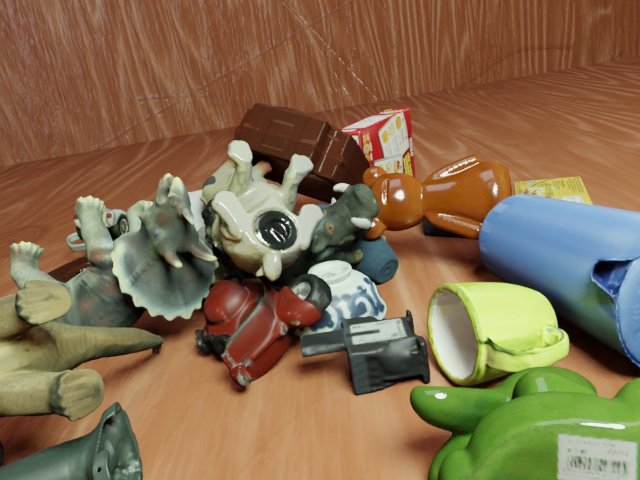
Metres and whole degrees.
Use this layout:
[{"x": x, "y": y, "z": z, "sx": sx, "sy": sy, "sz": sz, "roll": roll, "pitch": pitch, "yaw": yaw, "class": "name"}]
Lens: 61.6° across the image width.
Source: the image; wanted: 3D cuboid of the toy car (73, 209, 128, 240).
[{"x": -0.344, "y": -0.011, "z": 0.918, "sx": 0.074, "sy": 0.056, "sz": 0.201, "roll": -3, "pitch": -17, "yaw": 5, "class": "toy car"}]

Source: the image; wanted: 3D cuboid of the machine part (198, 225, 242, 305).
[{"x": -0.155, "y": 0.032, "z": 0.803, "sx": 0.079, "sy": 0.079, "sz": 0.243, "roll": -13, "pitch": 20, "yaw": -7, "class": "machine part"}]

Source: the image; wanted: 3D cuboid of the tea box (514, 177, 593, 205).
[{"x": 0.325, "y": -0.032, "z": 0.754, "sx": 0.098, "sy": 0.068, "sz": 0.169, "roll": -2, "pitch": 21, "yaw": 22, "class": "tea box"}]

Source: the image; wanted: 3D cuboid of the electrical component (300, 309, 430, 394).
[{"x": 0.043, "y": 0.112, "z": 0.531, "sx": 0.119, "sy": 0.047, "sz": 0.075, "roll": -11, "pitch": 20, "yaw": -2, "class": "electrical component"}]

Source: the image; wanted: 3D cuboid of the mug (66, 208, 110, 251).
[{"x": -0.429, "y": -0.006, "z": 1.038, "sx": 0.109, "sy": 0.080, "sz": 0.107, "roll": -15, "pitch": 29, "yaw": -27, "class": "mug"}]

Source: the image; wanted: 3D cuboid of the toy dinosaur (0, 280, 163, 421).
[{"x": -0.274, "y": 0.102, "z": 0.433, "sx": 0.199, "sy": 0.105, "sz": 0.471, "roll": -17, "pitch": -14, "yaw": 31, "class": "toy dinosaur"}]

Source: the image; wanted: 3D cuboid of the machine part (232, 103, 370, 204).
[{"x": -0.028, "y": -0.138, "z": 0.890, "sx": 0.201, "sy": 0.087, "sz": 0.201, "roll": 19, "pitch": -10, "yaw": 24, "class": "machine part"}]

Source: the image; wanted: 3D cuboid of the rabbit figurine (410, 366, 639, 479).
[{"x": 0.146, "y": 0.141, "z": 0.359, "sx": 0.159, "sy": 0.121, "sz": 0.170, "roll": -10, "pitch": 0, "yaw": 20, "class": "rabbit figurine"}]

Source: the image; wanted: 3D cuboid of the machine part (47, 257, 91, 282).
[{"x": -0.348, "y": 0.066, "z": 0.837, "sx": 0.179, "sy": 0.056, "sz": 0.179, "roll": -9, "pitch": 18, "yaw": 3, "class": "machine part"}]

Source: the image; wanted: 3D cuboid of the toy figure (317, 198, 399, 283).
[{"x": 0.043, "y": 0.001, "z": 0.758, "sx": 0.064, "sy": 0.057, "sz": 0.155, "roll": -29, "pitch": 50, "yaw": -24, "class": "toy figure"}]

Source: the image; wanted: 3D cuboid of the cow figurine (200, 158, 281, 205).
[{"x": -0.122, "y": -0.063, "z": 0.836, "sx": 0.127, "sy": 0.085, "sz": 0.195, "roll": -46, "pitch": 35, "yaw": -22, "class": "cow figurine"}]

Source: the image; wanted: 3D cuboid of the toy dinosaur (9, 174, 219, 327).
[{"x": -0.286, "y": 0.071, "z": 0.668, "sx": 0.405, "sy": 0.131, "sz": 0.192, "roll": -38, "pitch": 62, "yaw": 9, "class": "toy dinosaur"}]

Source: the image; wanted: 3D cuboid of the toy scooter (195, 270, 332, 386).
[{"x": -0.080, "y": 0.097, "z": 0.593, "sx": 0.184, "sy": 0.075, "sz": 0.135, "roll": -5, "pitch": 42, "yaw": 44, "class": "toy scooter"}]

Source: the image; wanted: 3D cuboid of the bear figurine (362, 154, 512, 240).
[{"x": 0.159, "y": -0.043, "z": 0.731, "sx": 0.196, "sy": 0.120, "sz": 0.131, "roll": -8, "pitch": -25, "yaw": 21, "class": "bear figurine"}]

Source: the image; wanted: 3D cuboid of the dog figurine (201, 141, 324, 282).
[{"x": -0.087, "y": 0.000, "z": 0.647, "sx": 0.121, "sy": 0.190, "sz": 0.172, "roll": 19, "pitch": 54, "yaw": -16, "class": "dog figurine"}]

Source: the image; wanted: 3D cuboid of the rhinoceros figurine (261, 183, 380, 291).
[{"x": -0.001, "y": -0.002, "z": 0.688, "sx": 0.190, "sy": 0.073, "sz": 0.112, "roll": -37, "pitch": -31, "yaw": 26, "class": "rhinoceros figurine"}]

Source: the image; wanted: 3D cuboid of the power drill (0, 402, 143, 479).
[{"x": -0.238, "y": 0.207, "z": 0.384, "sx": 0.207, "sy": 0.085, "sz": 0.232, "roll": -21, "pitch": 19, "yaw": -7, "class": "power drill"}]

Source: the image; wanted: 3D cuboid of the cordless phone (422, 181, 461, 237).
[{"x": 0.253, "y": -0.072, "z": 0.886, "sx": 0.147, "sy": 0.088, "sz": 0.184, "roll": 4, "pitch": 20, "yaw": 35, "class": "cordless phone"}]
